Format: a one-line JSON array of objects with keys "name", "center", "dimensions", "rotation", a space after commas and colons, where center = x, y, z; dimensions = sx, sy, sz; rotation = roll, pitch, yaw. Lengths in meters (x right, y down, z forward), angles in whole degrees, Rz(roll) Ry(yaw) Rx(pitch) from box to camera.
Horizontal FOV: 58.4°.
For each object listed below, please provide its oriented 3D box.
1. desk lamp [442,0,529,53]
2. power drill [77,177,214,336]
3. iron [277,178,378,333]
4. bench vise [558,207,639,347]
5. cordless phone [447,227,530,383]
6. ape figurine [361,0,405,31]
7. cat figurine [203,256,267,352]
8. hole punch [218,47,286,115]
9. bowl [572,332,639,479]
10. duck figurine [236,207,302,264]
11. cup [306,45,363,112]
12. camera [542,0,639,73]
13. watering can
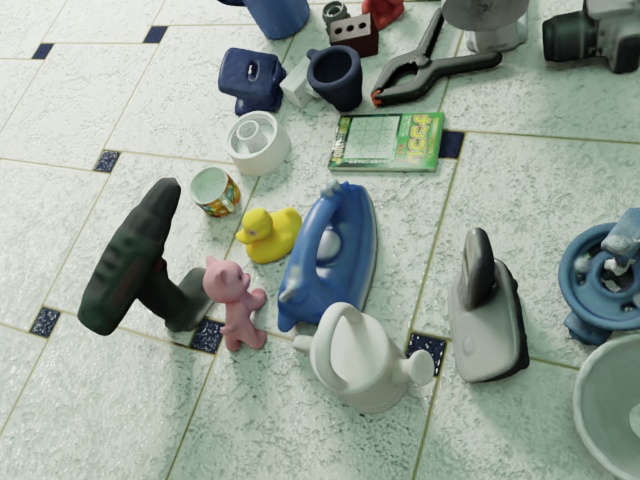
[{"name": "desk lamp", "center": [0.253, -0.382, 0.861], "dimensions": [0.117, 0.214, 0.203], "rotation": [-1, 64, 21]}, {"name": "power drill", "center": [-0.233, 0.046, 0.830], "dimensions": [0.075, 0.209, 0.230], "rotation": [27, 76, 31]}, {"name": "iron", "center": [0.007, 0.003, 0.799], "dimensions": [0.118, 0.142, 0.258], "rotation": [7, 67, 25]}, {"name": "bench vise", "center": [0.336, 0.000, 0.625], "dimensions": [0.121, 0.220, 0.207], "rotation": [17, 71, 28]}, {"name": "cordless phone", "center": [0.187, 0.078, 0.663], "dimensions": [0.094, 0.185, 0.147], "rotation": [-13, 60, 15]}, {"name": "ape figurine", "center": [0.109, -0.431, 1.016], "dimensions": [0.077, 0.092, 0.076], "rotation": [10, 68, 26]}, {"name": "cat figurine", "center": [-0.130, 0.085, 0.824], "dimensions": [0.067, 0.118, 0.127], "rotation": [-14, 60, 14]}, {"name": "hole punch", "center": [-0.121, -0.293, 1.034], "dimensions": [0.101, 0.091, 0.108], "rotation": [-3, 63, 20]}, {"name": "bowl", "center": [0.356, 0.187, 0.607], "dimensions": [0.167, 0.075, 0.167], "rotation": [-9, 61, 17]}, {"name": "duck figurine", "center": [-0.082, -0.020, 0.879], "dimensions": [0.104, 0.086, 0.077], "rotation": [-37, 57, 0]}, {"name": "cup", "center": [0.026, -0.267, 0.961], "dimensions": [0.092, 0.095, 0.117], "rotation": [-44, 57, -4]}, {"name": "camera", "center": [0.399, -0.324, 0.841], "dimensions": [0.136, 0.101, 0.143], "rotation": [-4, 63, 20]}, {"name": "watering can", "center": [0.047, 0.137, 0.682], "dimensions": [0.172, 0.194, 0.101], "rotation": [-13, 60, 15]}]
